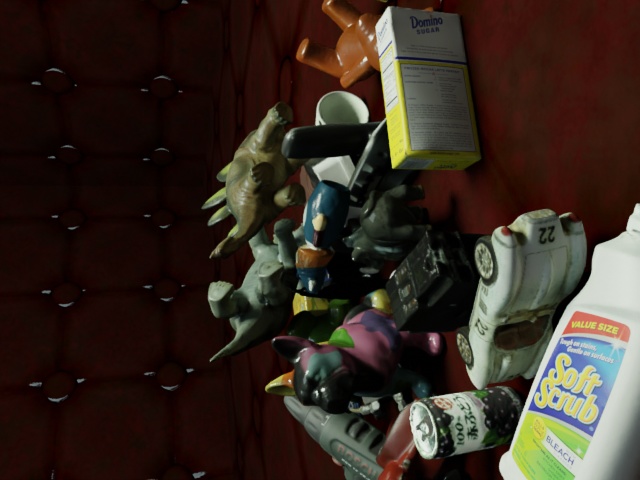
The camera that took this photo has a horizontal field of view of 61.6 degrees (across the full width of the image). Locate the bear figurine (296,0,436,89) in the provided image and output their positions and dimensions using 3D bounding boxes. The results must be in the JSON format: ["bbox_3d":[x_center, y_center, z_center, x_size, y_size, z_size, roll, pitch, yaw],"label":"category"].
[{"bbox_3d":[0.061,-0.271,0.727,0.120,0.132,0.196,-60,16,5],"label":"bear figurine"}]

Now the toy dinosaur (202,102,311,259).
[{"bbox_3d":[-0.089,-0.119,0.839,0.198,0.105,0.471,-33,24,35],"label":"toy dinosaur"}]

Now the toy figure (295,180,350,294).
[{"bbox_3d":[0.000,-0.002,0.721,0.058,0.064,0.154,32,114,40],"label":"toy figure"}]

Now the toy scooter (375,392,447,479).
[{"bbox_3d":[0.112,0.225,0.609,0.184,0.075,0.135,-15,-51,-67],"label":"toy scooter"}]

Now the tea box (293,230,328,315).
[{"bbox_3d":[-0.019,0.072,1.087,0.098,0.068,0.169,129,135,-65],"label":"tea box"}]

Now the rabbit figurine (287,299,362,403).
[{"bbox_3d":[0.015,0.200,0.863,0.170,0.121,0.158,-84,-22,-67],"label":"rabbit figurine"}]

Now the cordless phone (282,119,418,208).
[{"bbox_3d":[0.031,-0.103,0.734,0.146,0.184,0.089,116,143,-54],"label":"cordless phone"}]

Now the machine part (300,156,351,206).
[{"bbox_3d":[0.006,-0.126,1.018,0.179,0.056,0.179,178,90,-73],"label":"machine part"}]

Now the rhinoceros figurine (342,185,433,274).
[{"bbox_3d":[0.085,-0.005,0.686,0.190,0.112,0.073,84,175,-73],"label":"rhinoceros figurine"}]

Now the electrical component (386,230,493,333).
[{"bbox_3d":[0.135,0.049,0.536,0.134,0.115,0.058,113,155,-52],"label":"electrical component"}]

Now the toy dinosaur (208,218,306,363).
[{"bbox_3d":[-0.082,0.084,0.884,0.405,0.131,0.191,-65,-33,-43],"label":"toy dinosaur"}]

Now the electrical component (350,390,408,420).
[{"bbox_3d":[0.079,0.207,0.768,0.045,0.078,0.102,43,-150,-47],"label":"electrical component"}]

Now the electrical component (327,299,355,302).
[{"bbox_3d":[0.042,0.064,0.934,0.075,0.048,0.119,-113,26,-47],"label":"electrical component"}]

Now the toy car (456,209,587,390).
[{"bbox_3d":[0.166,0.057,0.455,0.056,0.073,0.201,-109,11,-45],"label":"toy car"}]

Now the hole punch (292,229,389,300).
[{"bbox_3d":[0.033,0.041,0.824,0.116,0.142,0.092,-27,65,47],"label":"hole punch"}]

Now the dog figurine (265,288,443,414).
[{"bbox_3d":[0.035,0.139,0.688,0.192,0.219,0.108,-121,38,-55],"label":"dog figurine"}]

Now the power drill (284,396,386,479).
[{"bbox_3d":[0.044,0.335,0.786,0.232,0.086,0.207,17,118,35],"label":"power drill"}]

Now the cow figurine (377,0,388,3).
[{"bbox_3d":[0.097,-0.372,0.708,0.167,0.068,0.098,-135,53,-64],"label":"cow figurine"}]

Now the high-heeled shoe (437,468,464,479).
[{"bbox_3d":[0.133,0.375,0.691,0.248,0.086,0.145,-67,-11,11],"label":"high-heeled shoe"}]

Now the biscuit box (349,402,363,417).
[{"bbox_3d":[0.028,0.254,0.966,0.059,0.063,0.202,124,140,-60],"label":"biscuit box"}]
